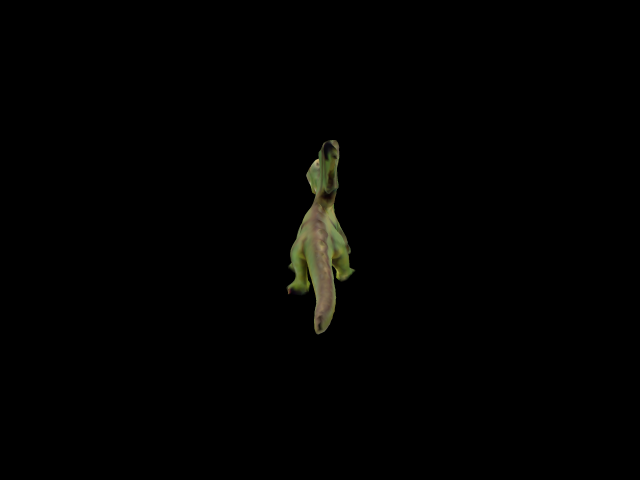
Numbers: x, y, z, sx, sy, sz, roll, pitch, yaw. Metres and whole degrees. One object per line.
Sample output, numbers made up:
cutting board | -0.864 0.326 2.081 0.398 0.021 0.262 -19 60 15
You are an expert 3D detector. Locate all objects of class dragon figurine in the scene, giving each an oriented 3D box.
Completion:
dragon figurine | 0.003 -0.043 0.850 0.122 0.239 0.416 -1 18 -3
